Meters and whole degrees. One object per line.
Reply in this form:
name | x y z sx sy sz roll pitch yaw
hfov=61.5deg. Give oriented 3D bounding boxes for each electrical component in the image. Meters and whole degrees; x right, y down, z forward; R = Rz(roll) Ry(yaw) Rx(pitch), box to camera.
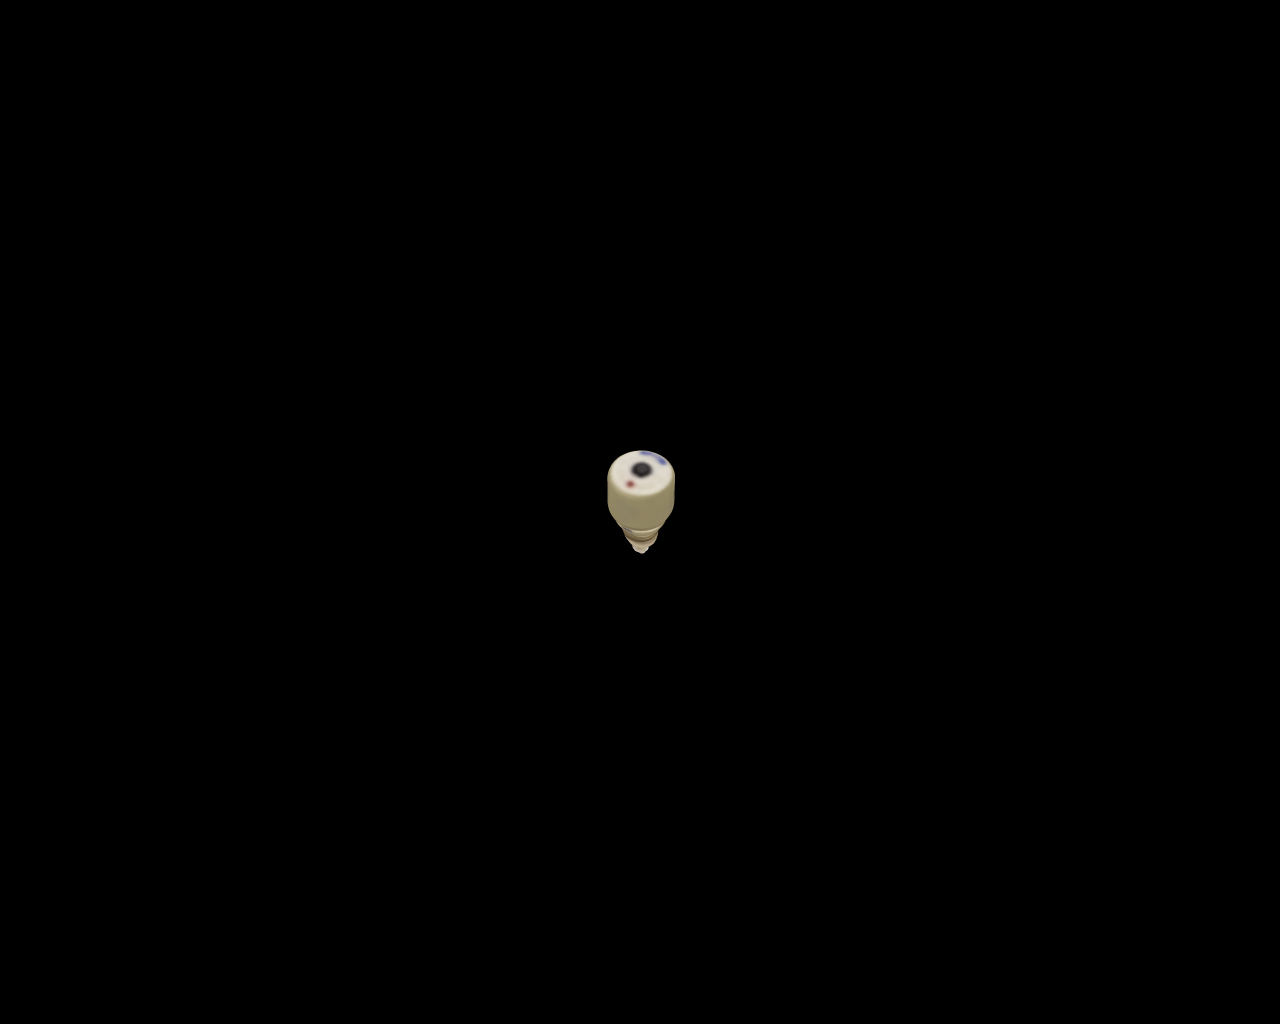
electrical component | 0.001 -0.003 0.650 0.040 0.040 0.078 0 -40 0
